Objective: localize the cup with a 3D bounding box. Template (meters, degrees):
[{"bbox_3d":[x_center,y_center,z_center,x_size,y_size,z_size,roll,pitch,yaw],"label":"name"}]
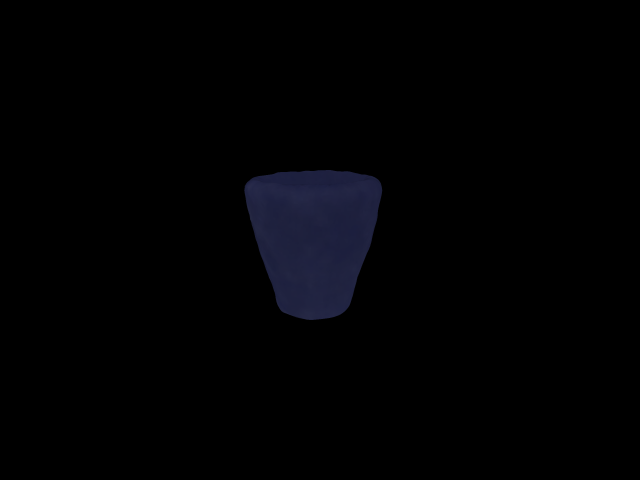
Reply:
[{"bbox_3d":[0.004,0.001,0.400,0.091,0.095,0.118,11,17,38],"label":"cup"}]
